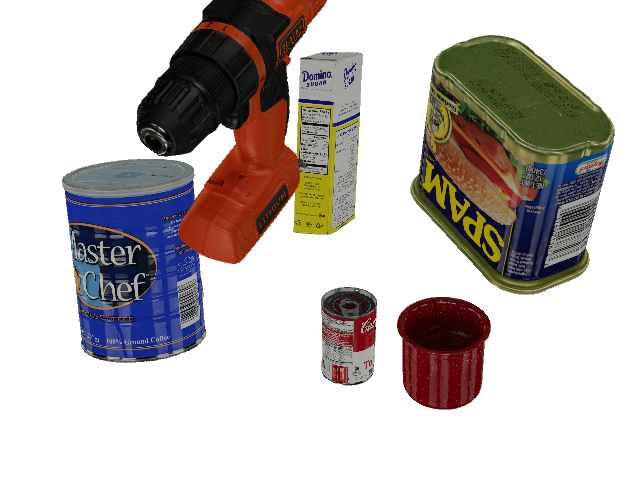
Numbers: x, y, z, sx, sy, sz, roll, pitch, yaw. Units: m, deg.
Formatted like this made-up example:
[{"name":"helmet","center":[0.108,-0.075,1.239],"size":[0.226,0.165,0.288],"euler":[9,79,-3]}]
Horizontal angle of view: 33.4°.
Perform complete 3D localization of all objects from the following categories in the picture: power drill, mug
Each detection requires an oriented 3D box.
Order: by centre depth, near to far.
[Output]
[{"name":"power drill","center":[-0.055,-0.071,0.687],"size":[0.057,0.184,0.188],"euler":[27,-37,13]},{"name":"mug","center":[0.131,0.111,1.092],"size":[0.093,0.081,0.117],"euler":[19,39,30]}]

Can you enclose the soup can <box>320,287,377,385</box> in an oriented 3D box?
[{"name":"soup can","center":[0.034,0.118,1.307],"size":[0.068,0.102,0.068],"euler":[0,29,0]}]

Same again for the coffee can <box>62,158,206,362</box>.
[{"name":"coffee can","center":[-0.147,0.014,0.856],"size":[0.103,0.140,0.103],"euler":[-2,17,1]}]

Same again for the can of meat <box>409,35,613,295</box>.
[{"name":"can of meat","center":[0.091,-0.039,0.519],"size":[0.057,0.084,0.102],"euler":[-19,47,-22]}]

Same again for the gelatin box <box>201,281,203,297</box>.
[{"name":"gelatin box","center":[-0.172,0.038,1.077],"size":[0.089,0.030,0.073],"euler":[-17,40,-16]}]

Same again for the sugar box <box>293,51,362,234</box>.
[{"name":"sugar box","center":[0.008,-0.100,1.082],"size":[0.048,0.176,0.093],"euler":[5,14,17]}]
